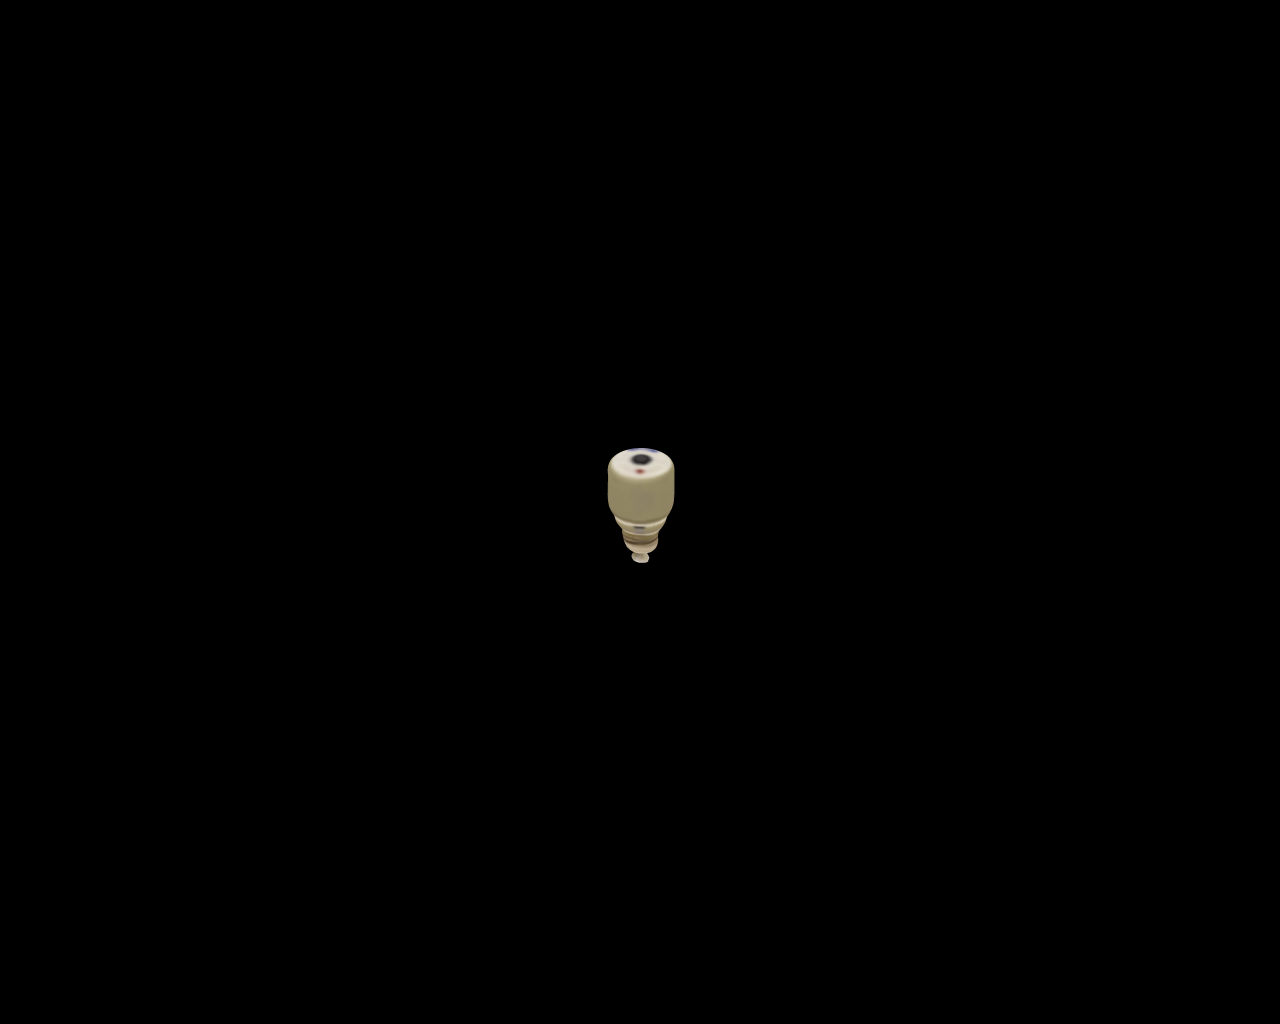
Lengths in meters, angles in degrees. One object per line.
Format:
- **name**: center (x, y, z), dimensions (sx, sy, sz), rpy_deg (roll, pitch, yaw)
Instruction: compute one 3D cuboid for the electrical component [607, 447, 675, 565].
- **electrical component**: center (0.001, -0.003, 0.650), dimensions (0.040, 0.078, 0.040), rpy_deg (0, 33, 0)
